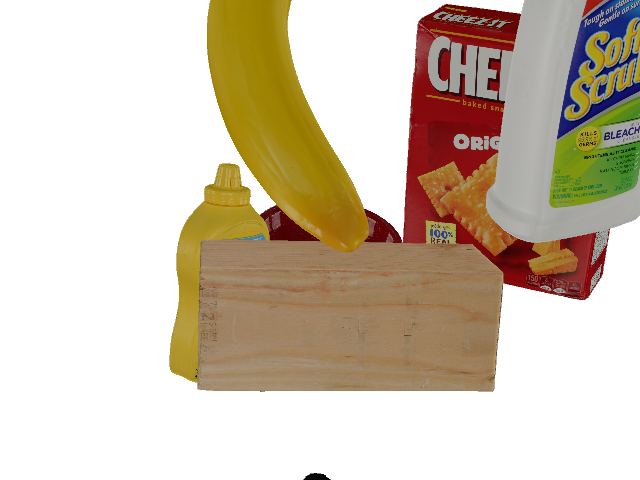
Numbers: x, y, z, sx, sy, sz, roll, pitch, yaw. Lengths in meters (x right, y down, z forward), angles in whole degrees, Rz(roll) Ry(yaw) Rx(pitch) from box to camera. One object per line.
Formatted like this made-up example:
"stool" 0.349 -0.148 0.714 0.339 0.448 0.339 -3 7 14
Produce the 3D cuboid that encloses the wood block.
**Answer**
"wood block" 0.016 0.053 0.766 0.206 0.090 0.091 1 12 -6

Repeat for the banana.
"banana" -0.017 -0.083 0.487 0.069 0.198 0.037 -1 -31 -2

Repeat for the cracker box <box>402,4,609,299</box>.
"cracker box" 0.156 -0.071 0.868 0.164 0.214 0.072 13 28 23

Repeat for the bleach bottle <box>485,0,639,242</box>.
"bleach bottle" 0.159 -0.127 0.646 0.102 0.251 0.068 -11 31 -17

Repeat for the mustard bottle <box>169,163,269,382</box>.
"mustard bottle" -0.088 0.026 0.961 0.058 0.192 0.096 17 18 41

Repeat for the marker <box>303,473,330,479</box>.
"marker" -0.029 0.137 0.480 0.020 0.020 0.120 0 16 33

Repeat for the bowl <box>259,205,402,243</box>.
"bowl" 0.005 0.018 1.139 0.162 0.055 0.162 5 32 -3
